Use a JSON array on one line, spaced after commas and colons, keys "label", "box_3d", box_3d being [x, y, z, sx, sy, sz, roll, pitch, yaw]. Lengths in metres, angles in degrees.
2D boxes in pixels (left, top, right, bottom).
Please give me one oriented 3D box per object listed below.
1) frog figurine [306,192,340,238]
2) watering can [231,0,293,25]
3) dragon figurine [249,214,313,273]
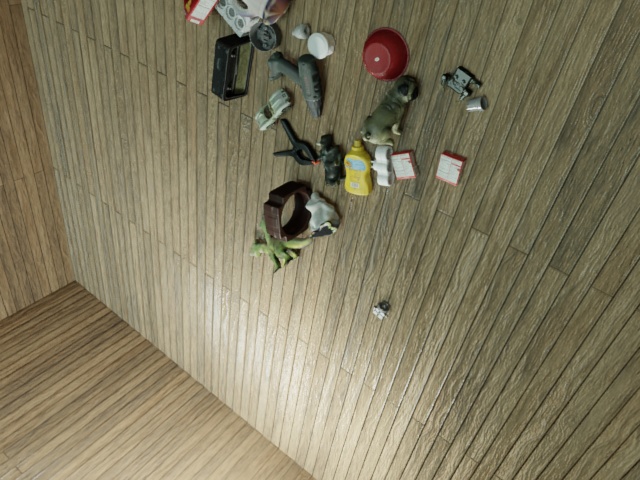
[{"label": "frog figurine", "box_3d": [0.006, -0.099, 1.962, 0.134, 0.123, 0.163, 123, 141, -53]}, {"label": "watering can", "box_3d": [-0.166, -0.845, 1.638, 0.225, 0.105, 0.341, 48, 128, 6]}, {"label": "dragon figurine", "box_3d": [-0.182, -0.007, 2.166, 0.403, 0.123, 0.244, -41, 78, 45]}]
